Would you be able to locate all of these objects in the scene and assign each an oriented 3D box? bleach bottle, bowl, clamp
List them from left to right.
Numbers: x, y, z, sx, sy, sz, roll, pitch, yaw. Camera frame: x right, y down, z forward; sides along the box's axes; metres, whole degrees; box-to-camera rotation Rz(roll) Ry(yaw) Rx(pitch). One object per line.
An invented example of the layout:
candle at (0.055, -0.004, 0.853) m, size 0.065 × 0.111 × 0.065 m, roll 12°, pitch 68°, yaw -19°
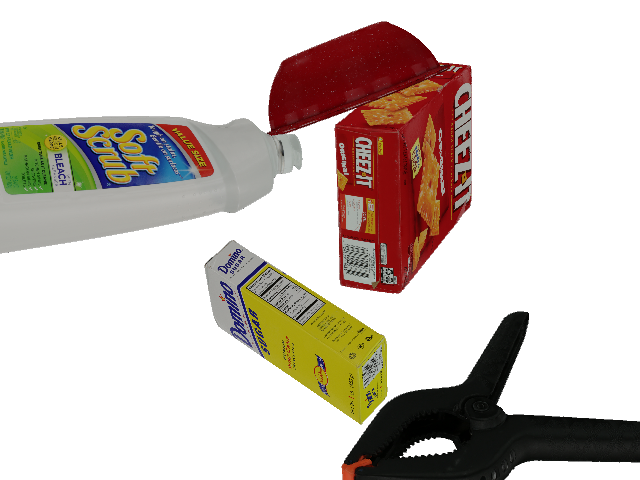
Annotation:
bleach bottle at (-0.139, -0.056, 0.809) m, size 0.250 × 0.102 × 0.068 m, roll -10°, pitch -33°, yaw -16°
bowl at (0.020, -0.136, 0.868) m, size 0.162 × 0.055 × 0.162 m, roll -21°, pitch 8°, yaw 3°
clamp at (0.102, 0.115, 0.697) m, size 0.209 × 0.036 × 0.165 m, roll -14°, pitch 32°, yaw -18°

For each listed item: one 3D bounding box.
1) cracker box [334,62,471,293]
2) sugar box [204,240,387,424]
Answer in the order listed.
cracker box at (0.088, -0.068, 1.044) m, size 0.072 × 0.164 × 0.213 m, roll 9°, pitch 28°, yaw 24°
sugar box at (-0.022, 0.080, 0.939) m, size 0.176 × 0.093 × 0.048 m, roll 28°, pitch 56°, yaw 26°
